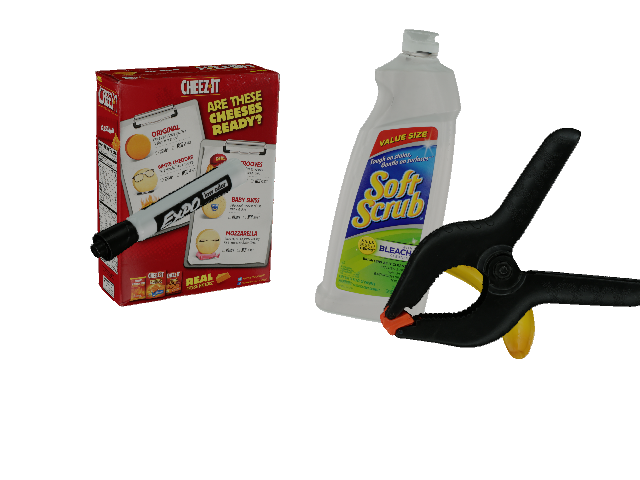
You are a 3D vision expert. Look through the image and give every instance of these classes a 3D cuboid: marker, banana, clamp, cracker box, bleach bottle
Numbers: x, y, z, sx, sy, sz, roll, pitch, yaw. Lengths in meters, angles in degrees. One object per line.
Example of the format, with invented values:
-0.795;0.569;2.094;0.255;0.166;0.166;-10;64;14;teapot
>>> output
-0.095;-0.020;0.678;0.120;0.020;0.020;-33;21;-36;marker
0.174;0.055;1.116;0.069;0.037;0.198;-35;39;-9;banana
0.122;0.023;0.670;0.171;0.120;0.039;-36;-5;5;clamp
-0.128;-0.057;1.020;0.163;0.214;0.072;-8;21;-31;cracker box
0.061;-0.056;0.927;0.102;0.251;0.068;10;16;8;bleach bottle
